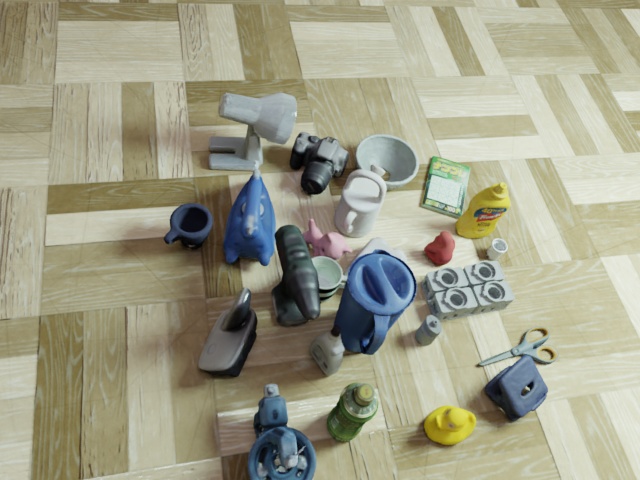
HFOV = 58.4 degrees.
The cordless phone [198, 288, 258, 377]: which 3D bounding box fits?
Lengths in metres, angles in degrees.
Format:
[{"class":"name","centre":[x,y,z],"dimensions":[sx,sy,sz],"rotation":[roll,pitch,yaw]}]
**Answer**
[{"class":"cordless phone","centre":[-0.177,0.178,1.120],"dimensions":[0.094,0.185,0.147],"rotation":[17,57,1]}]

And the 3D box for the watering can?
[{"class":"watering can","centre":[0.099,-0.104,1.340],"dimensions":[0.101,0.194,0.173],"rotation":[8,57,-5]}]

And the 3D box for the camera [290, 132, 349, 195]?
[{"class":"camera","centre":[-0.012,-0.192,1.430],"dimensions":[0.143,0.101,0.137],"rotation":[22,57,4]}]

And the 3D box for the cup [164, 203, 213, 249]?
[{"class":"cup","centre":[-0.294,-0.013,1.271],"dimensions":[0.091,0.095,0.118],"rotation":[40,60,15]}]

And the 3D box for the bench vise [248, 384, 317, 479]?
[{"class":"bench vise","centre":[-0.081,0.355,1.007],"dimensions":[0.122,0.220,0.207],"rotation":[-22,65,-22]}]

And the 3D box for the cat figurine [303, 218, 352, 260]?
[{"class":"cat figurine","centre":[0.012,0.005,1.302],"dimensions":[0.067,0.118,0.127],"rotation":[-31,68,-25]}]

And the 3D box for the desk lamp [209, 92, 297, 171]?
[{"class":"desk lamp","centre":[-0.166,-0.266,1.381],"dimensions":[0.203,0.213,0.118],"rotation":[-1,59,-11]}]

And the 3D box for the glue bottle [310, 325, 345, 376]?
[{"class":"glue bottle","centre":[0.021,0.210,1.143],"dimensions":[0.037,0.173,0.078],"rotation":[-26,66,-23]}]

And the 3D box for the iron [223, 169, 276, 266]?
[{"class":"iron","centre":[-0.154,-0.074,1.307],"dimensions":[0.119,0.141,0.258],"rotation":[5,58,-7]}]

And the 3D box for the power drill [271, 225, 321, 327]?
[{"class":"power drill","centre":[-0.049,0.095,1.181],"dimensions":[0.076,0.208,0.229],"rotation":[-8,60,-15]}]

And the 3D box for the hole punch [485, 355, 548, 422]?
[{"class":"hole punch","centre":[0.423,0.311,1.204],"dimensions":[0.109,0.091,0.101],"rotation":[-32,69,-26]}]

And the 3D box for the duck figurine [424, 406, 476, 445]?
[{"class":"duck figurine","centre":[0.268,0.363,1.146],"dimensions":[0.105,0.086,0.077],"rotation":[-4,59,-13]}]

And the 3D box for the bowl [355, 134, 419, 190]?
[{"class":"bowl","centre":[0.166,-0.189,1.477],"dimensions":[0.167,0.075,0.167],"rotation":[5,58,-7]}]

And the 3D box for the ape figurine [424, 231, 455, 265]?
[{"class":"ape figurine","centre":[0.292,0.012,1.365],"dimensions":[0.078,0.092,0.076],"rotation":[-1,59,-11]}]

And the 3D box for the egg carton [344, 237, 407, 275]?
[{"class":"egg carton","centre":[0.126,0.064,1.316],"dimensions":[0.107,0.069,0.150],"rotation":[33,59,11]}]
